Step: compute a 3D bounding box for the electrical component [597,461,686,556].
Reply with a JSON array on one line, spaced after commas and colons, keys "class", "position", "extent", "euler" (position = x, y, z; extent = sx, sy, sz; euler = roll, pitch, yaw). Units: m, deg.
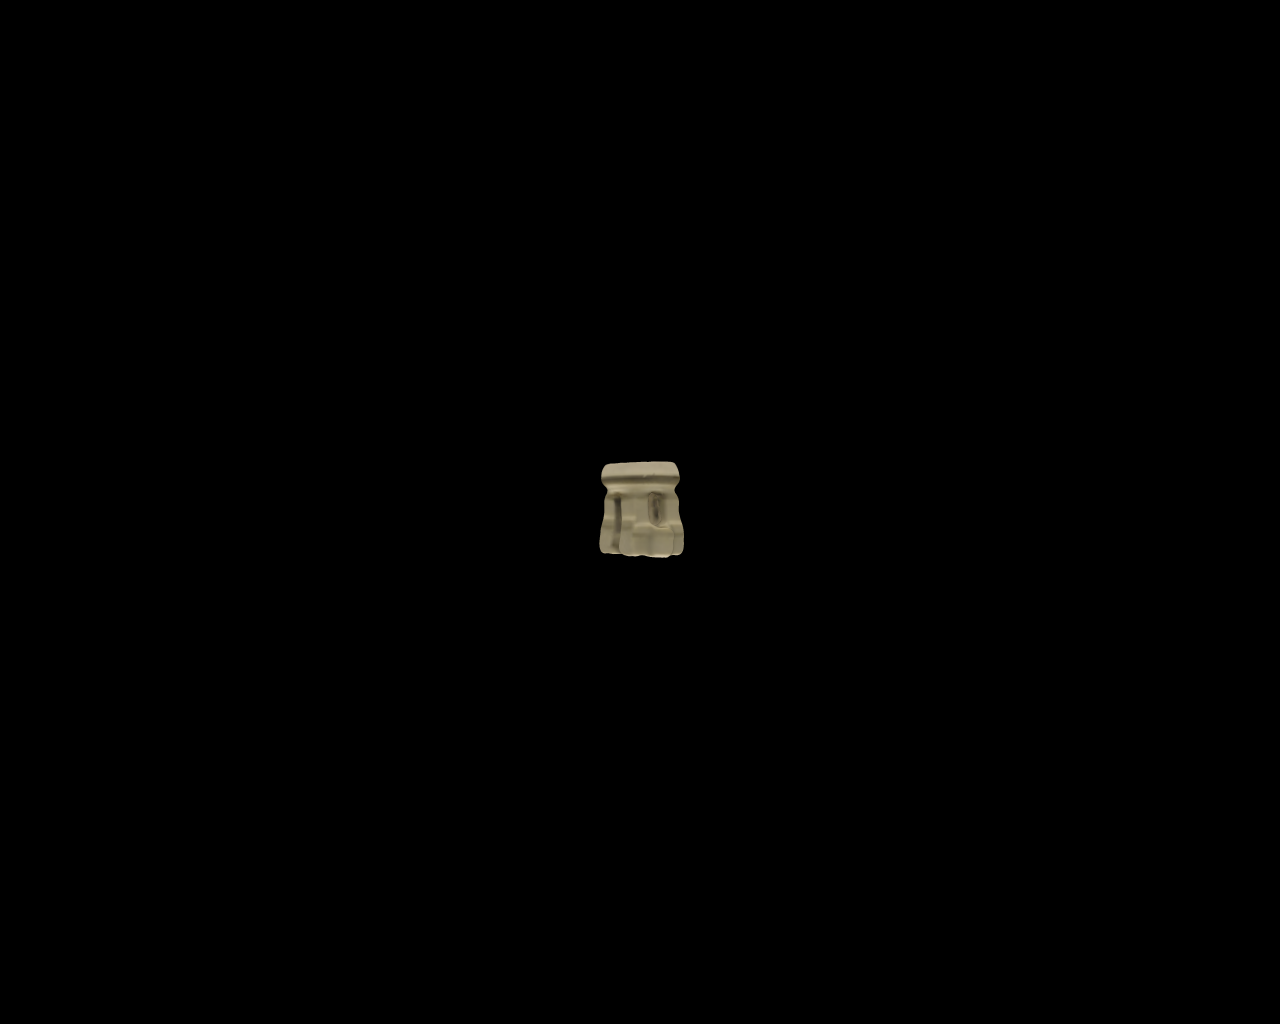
[{"class": "electrical component", "position": [0.001, -0.003, 0.650], "extent": [0.048, 0.055, 0.066], "euler": [0, 0, -32]}]
